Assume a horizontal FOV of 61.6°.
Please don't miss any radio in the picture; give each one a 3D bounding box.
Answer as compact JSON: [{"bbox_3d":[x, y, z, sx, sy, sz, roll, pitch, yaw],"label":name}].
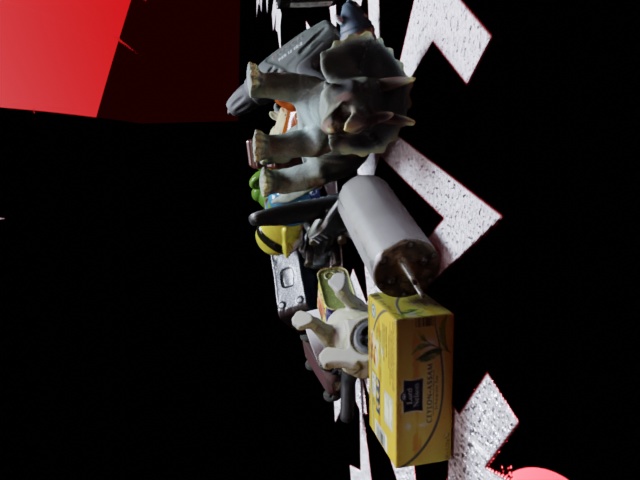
[{"bbox_3d":[-0.047,0.077,1.158,0.131,0.073,0.230,47,-153,-58],"label":"radio"}]

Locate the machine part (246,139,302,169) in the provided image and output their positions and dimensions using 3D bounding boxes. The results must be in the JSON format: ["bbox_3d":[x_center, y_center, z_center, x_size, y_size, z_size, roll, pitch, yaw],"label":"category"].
[{"bbox_3d":[-0.047,-0.159,0.966,0.179,0.179,0.056,-135,41,-73],"label":"machine part"}]

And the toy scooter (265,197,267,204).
[{"bbox_3d":[-0.074,-0.082,1.081,0.135,0.075,0.183,-110,21,-50],"label":"toy scooter"}]

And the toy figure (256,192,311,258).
[{"bbox_3d":[-0.065,-0.047,0.968,0.082,0.089,0.180,-44,-22,-40],"label":"toy figure"}]

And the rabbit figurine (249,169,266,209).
[{"bbox_3d":[-0.086,-0.150,1.265,0.170,0.159,0.121,127,150,-50],"label":"rabbit figurine"}]

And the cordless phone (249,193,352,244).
[{"bbox_3d":[-0.020,-0.034,0.833,0.146,0.184,0.088,153,108,-77],"label":"cordless phone"}]

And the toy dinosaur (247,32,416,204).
[{"bbox_3d":[0.010,-0.130,0.694,0.404,0.192,0.131,100,167,-80],"label":"toy dinosaur"}]

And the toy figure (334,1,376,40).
[{"bbox_3d":[0.051,-0.237,0.722,0.064,0.058,0.154,-69,-18,-57],"label":"toy figure"}]

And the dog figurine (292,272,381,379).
[{"bbox_3d":[0.067,0.159,0.767,0.173,0.121,0.190,48,172,41],"label":"dog figurine"}]

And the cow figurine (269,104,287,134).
[{"bbox_3d":[-0.079,-0.261,1.305,0.195,0.085,0.127,-162,62,-79],"label":"cow figurine"}]

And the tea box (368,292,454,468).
[{"bbox_3d":[0.099,0.149,0.600,0.098,0.068,0.169,-136,45,-72],"label":"tea box"}]

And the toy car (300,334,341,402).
[{"bbox_3d":[0.004,0.260,1.141,0.202,0.053,0.089,-141,37,-69],"label":"toy car"}]

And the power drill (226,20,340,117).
[{"bbox_3d":[-0.035,-0.229,0.863,0.086,0.232,0.207,37,-162,-48],"label":"power drill"}]

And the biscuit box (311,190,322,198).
[{"bbox_3d":[-0.041,-0.059,1.224,0.202,0.063,0.059,107,154,-60],"label":"biscuit box"}]

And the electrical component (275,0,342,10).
[{"bbox_3d":[-0.009,-0.406,0.816,0.134,0.115,0.058,169,92,-78],"label":"electrical component"}]

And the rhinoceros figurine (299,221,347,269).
[{"bbox_3d":[-0.002,-0.003,1.030,0.190,0.073,0.112,108,154,-61],"label":"rhinoceros figurine"}]

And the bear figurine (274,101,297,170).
[{"bbox_3d":[-0.066,-0.259,1.127,0.120,0.132,0.195,-122,23,-57],"label":"bear figurine"}]

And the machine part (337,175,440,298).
[{"bbox_3d":[0.075,-0.010,0.640,0.243,0.079,0.079,-113,22,-57],"label":"machine part"}]
